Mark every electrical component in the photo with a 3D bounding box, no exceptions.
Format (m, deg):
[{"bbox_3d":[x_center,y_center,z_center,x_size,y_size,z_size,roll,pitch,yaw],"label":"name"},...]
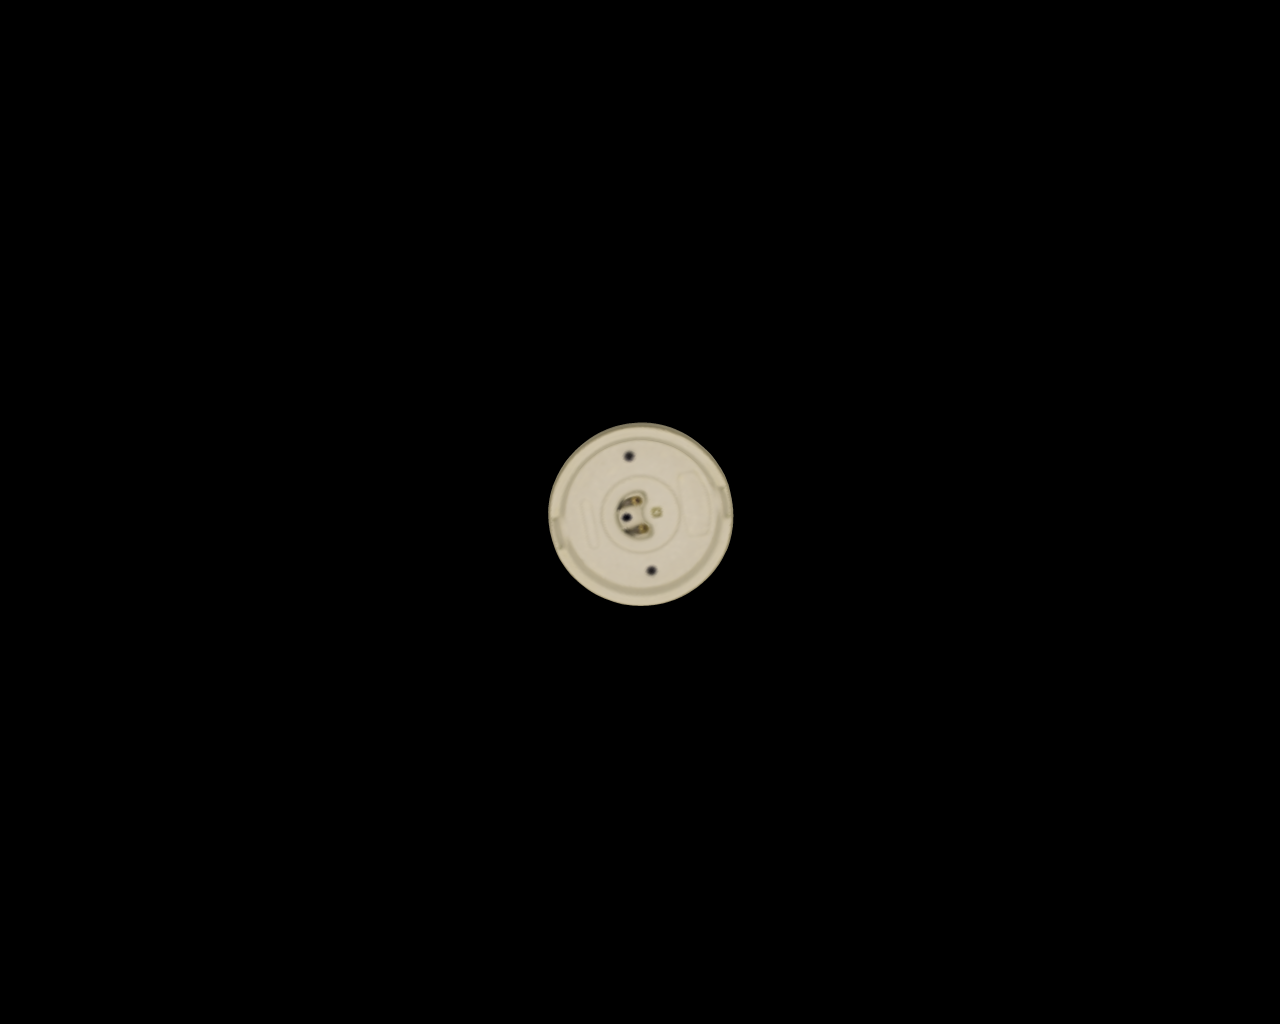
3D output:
[{"bbox_3d":[0.001,-0.003,0.650,0.108,0.108,0.060,0,12,0],"label":"electrical component"}]
